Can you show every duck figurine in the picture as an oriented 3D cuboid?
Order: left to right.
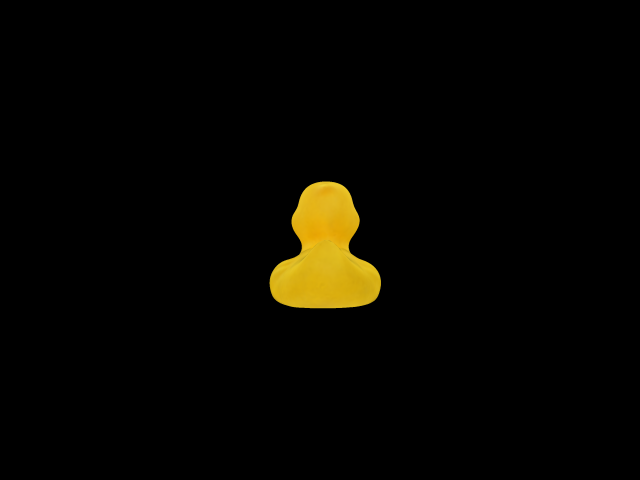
[{"bbox_3d":[0.004,0.001,0.400,0.077,0.086,0.104,0,0,0],"label":"duck figurine"}]
